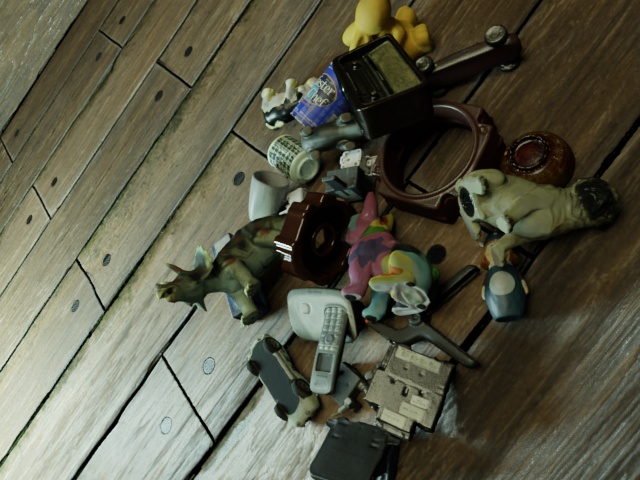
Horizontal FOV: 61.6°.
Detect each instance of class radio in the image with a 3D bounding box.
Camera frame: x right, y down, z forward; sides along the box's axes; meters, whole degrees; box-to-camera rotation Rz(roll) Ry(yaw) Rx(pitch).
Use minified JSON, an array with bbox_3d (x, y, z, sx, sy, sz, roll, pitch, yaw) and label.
[{"bbox_3d":[0.109,-0.284,0.987,0.131,0.073,0.230,-22,41,5],"label":"radio"}]

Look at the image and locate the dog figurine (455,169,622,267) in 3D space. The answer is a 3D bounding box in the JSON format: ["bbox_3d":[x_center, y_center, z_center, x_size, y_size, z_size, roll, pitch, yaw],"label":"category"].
[{"bbox_3d":[0.322,-0.064,0.808,0.191,0.121,0.172,-20,59,-9],"label":"dog figurine"}]

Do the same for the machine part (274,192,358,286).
[{"bbox_3d":[-0.002,-0.003,0.997,0.056,0.179,0.179,18,82,44],"label":"machine part"}]

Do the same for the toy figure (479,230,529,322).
[{"bbox_3d":[0.283,0.049,0.832,0.064,0.057,0.154,1,64,-3],"label":"toy figure"}]

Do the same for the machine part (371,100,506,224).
[{"bbox_3d":[0.206,-0.143,0.955,0.201,0.087,0.201,22,86,41],"label":"machine part"}]

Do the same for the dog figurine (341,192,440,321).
[{"bbox_3d":[0.115,0.015,0.919,0.192,0.108,0.219,-19,46,36],"label":"dog figurine"}]

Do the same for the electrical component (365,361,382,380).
[{"bbox_3d":[0.121,0.230,0.891,0.094,0.021,0.063,-20,59,21],"label":"electrical component"}]

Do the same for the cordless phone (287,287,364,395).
[{"bbox_3d":[-0.004,0.178,0.955,0.147,0.088,0.184,-2,62,36],"label":"cordless phone"}]

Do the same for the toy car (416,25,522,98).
[{"bbox_3d":[0.266,-0.327,0.989,0.202,0.089,0.053,-13,63,34],"label":"toy car"}]

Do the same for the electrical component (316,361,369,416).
[{"bbox_3d":[0.038,0.257,0.931,0.078,0.045,0.102,-53,49,8],"label":"electrical component"}]

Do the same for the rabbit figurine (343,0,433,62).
[{"bbox_3d":[0.123,-0.429,1.090,0.162,0.173,0.122,-25,61,21],"label":"rabbit figurine"}]

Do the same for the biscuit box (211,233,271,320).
[{"bbox_3d":[-0.172,0.081,1.159,0.059,0.062,0.203,-38,52,17],"label":"biscuit box"}]

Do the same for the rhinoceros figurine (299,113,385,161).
[{"bbox_3d":[0.053,-0.214,1.076,0.190,0.112,0.073,-16,97,10],"label":"rhinoceros figurine"}]

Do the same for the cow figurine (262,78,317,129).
[{"bbox_3d":[-0.063,-0.317,1.250,0.167,0.068,0.098,-7,72,39],"label":"cow figurine"}]

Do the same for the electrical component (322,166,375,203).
[{"bbox_3d":[0.048,-0.112,1.039,0.075,0.119,0.048,-9,66,37],"label":"electrical component"}]

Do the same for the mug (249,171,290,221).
[{"bbox_3d":[-0.118,-0.093,1.181,0.110,0.081,0.107,-84,12,-65],"label":"mug"}]

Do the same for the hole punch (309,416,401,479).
[{"bbox_3d":[0.062,0.357,0.854,0.142,0.092,0.116,-2,39,39],"label":"hole punch"}]

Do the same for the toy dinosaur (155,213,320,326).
[{"bbox_3d":[-0.132,0.024,1.076,0.405,0.131,0.192,-40,57,-21],"label":"toy dinosaur"}]

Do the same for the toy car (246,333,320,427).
[{"bbox_3d":[-0.074,0.260,1.010,0.073,0.056,0.202,-55,47,12],"label":"toy car"}]

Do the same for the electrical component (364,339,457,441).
[{"bbox_3d":[0.136,0.236,0.831,0.115,0.058,0.134,20,73,25],"label":"electrical component"}]
